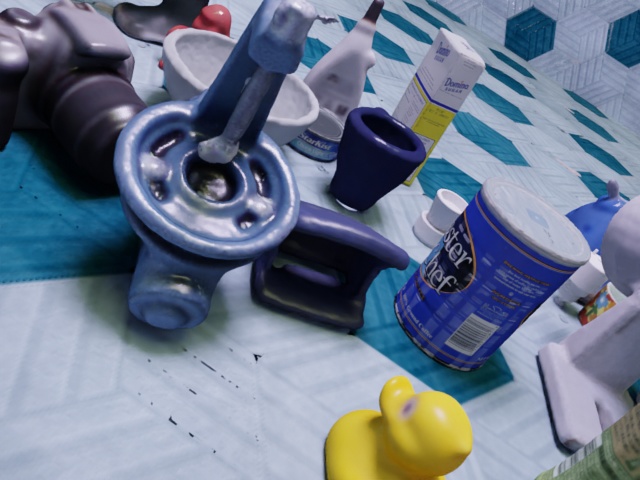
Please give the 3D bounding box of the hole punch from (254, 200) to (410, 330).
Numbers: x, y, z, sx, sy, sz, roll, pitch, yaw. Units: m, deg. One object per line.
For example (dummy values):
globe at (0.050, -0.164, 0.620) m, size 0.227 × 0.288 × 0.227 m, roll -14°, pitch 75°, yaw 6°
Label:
hole punch at (0.004, 0.002, 0.461) m, size 0.109 × 0.091 × 0.101 m, roll 20°, pitch 34°, yaw -20°

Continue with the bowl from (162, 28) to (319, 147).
bowl at (-0.089, -0.142, 0.590) m, size 0.168 × 0.074 × 0.167 m, roll 23°, pitch 33°, yaw -16°

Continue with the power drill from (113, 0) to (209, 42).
power drill at (-0.164, -0.336, 0.662) m, size 0.230 × 0.208 × 0.075 m, roll 4°, pitch 42°, yaw -39°

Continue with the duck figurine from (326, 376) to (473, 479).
duck figurine at (0.057, 0.130, 0.337) m, size 0.078 × 0.086 × 0.104 m, roll 3°, pitch 42°, yaw -39°

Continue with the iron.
iron at (0.422, 0.029, 0.746) m, size 0.258 × 0.141 × 0.118 m, roll 28°, pitch 32°, yaw -8°

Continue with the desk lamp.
desk lamp at (0.308, 0.073, 0.516) m, size 0.118 × 0.213 × 0.203 m, roll 28°, pitch 32°, yaw -7°

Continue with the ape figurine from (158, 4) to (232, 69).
ape figurine at (-0.131, -0.225, 0.652) m, size 0.076 × 0.092 × 0.077 m, roll -8°, pitch 50°, yaw -47°

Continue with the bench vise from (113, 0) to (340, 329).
bench vise at (-0.073, -0.078, 0.380) m, size 0.122 × 0.219 × 0.207 m, roll 8°, pitch 39°, yaw -34°

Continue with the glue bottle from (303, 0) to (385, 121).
glue bottle at (0.032, -0.215, 0.705) m, size 0.078 × 0.173 × 0.037 m, roll 20°, pitch 33°, yaw -19°

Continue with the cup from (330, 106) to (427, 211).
cup at (0.051, -0.088, 0.622) m, size 0.092 × 0.095 × 0.117 m, roll 21°, pitch 33°, yaw -18°

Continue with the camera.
camera at (-0.190, -0.112, 0.436) m, size 0.136 × 0.100 × 0.144 m, roll 47°, pitch 34°, yaw 22°

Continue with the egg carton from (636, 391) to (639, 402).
egg carton at (0.379, 0.191, 0.554) m, size 0.150 × 0.069 × 0.107 m, roll 42°, pitch 33°, yaw 15°
